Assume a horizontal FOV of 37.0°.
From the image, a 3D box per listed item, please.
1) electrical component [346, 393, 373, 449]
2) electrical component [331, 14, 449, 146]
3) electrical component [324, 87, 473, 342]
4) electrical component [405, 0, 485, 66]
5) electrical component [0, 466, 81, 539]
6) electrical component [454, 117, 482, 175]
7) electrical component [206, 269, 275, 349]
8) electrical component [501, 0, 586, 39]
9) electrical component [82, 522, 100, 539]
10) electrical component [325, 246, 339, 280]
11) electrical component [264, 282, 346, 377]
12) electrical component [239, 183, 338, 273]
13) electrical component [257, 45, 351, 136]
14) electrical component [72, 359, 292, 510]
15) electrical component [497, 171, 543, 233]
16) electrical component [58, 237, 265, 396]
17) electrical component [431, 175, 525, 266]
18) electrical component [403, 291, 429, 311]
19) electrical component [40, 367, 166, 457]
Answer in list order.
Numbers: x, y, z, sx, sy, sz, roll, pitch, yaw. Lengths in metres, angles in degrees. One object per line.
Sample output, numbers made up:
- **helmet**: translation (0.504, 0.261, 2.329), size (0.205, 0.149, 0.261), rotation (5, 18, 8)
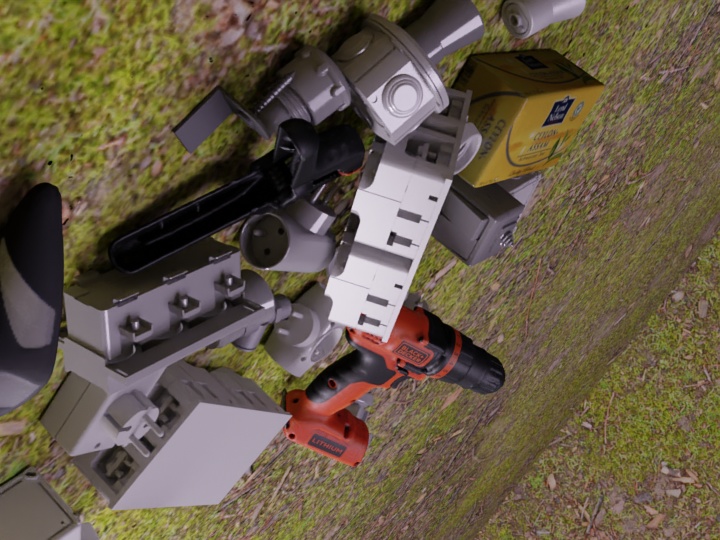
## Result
- **electrical component**: translation (-0.019, 0.153, 1.162), size (0.058, 0.078, 0.057), rotation (40, 69, -72)
- **electrical component**: translation (0.018, -0.128, 0.727), size (0.051, 0.080, 0.080), rotation (-41, 159, -4)
- **electrical component**: translation (0.025, -0.047, 0.841), size (0.186, 0.060, 0.105), rotation (109, -2, -47)
- **electrical component**: translation (0.052, -0.168, 0.781), size (0.065, 0.044, 0.044), rotation (-39, 158, -12)
- **electrical component**: translation (-0.257, 0.201, 0.775), size (0.096, 0.062, 0.061), rotation (-33, 155, -35)
- **electrical component**: translation (0.067, -0.111, 0.888), size (0.066, 0.055, 0.048), rotation (-38, 157, -26)
- **electrical component**: translation (-0.099, 0.030, 0.817), size (0.055, 0.045, 0.045), rotation (-31, 153, -39)
- **electrical component**: translation (0.150, -0.218, 0.890), size (0.065, 0.044, 0.044), rotation (-32, 154, -27)
- **electrical component**: translation (-0.237, 0.254, 0.860), size (0.048, 0.099, 0.100), rotation (-41, 162, 15)
- **electrical component**: translation (0.000, 0.000, 0.973), size (0.044, 0.044, 0.065), rotation (-53, 164, 10)
- **electrical component**: translation (-0.051, 0.051, 0.951), size (0.077, 0.044, 0.079), rotation (-50, 160, 4)
- **electrical component**: translation (-0.044, -0.035, 0.817), size (0.079, 0.043, 0.077), rotation (-55, 159, 13)
- **electrical component**: translation (-0.040, -0.110, 0.691), size (0.062, 0.048, 0.048), rotation (-39, 158, -7)
- **electrical component**: translation (-0.144, 0.136, 0.891), size (0.105, 0.060, 0.186), rotation (-50, 159, 3)
- **electrical component**: translation (0.128, -0.069, 1.079), size (0.062, 0.061, 0.096), rotation (-30, 153, -41)
- **electrical component**: translation (-0.133, 0.024, 0.707), size (0.121, 0.079, 0.063), rotation (-27, 129, -45)
- **electrical component**: translation (0.103, -0.050, 1.012), size (0.061, 0.096, 0.061), rotation (-25, 149, -47)
- **electrical component**: translation (0.049, 0.049, 1.094), size (0.047, 0.083, 0.075), rotation (-37, 156, -29)
- **electrical component**: translation (-0.167, 0.098, 0.753), size (0.083, 0.076, 0.047), rotation (-55, 159, 15)
